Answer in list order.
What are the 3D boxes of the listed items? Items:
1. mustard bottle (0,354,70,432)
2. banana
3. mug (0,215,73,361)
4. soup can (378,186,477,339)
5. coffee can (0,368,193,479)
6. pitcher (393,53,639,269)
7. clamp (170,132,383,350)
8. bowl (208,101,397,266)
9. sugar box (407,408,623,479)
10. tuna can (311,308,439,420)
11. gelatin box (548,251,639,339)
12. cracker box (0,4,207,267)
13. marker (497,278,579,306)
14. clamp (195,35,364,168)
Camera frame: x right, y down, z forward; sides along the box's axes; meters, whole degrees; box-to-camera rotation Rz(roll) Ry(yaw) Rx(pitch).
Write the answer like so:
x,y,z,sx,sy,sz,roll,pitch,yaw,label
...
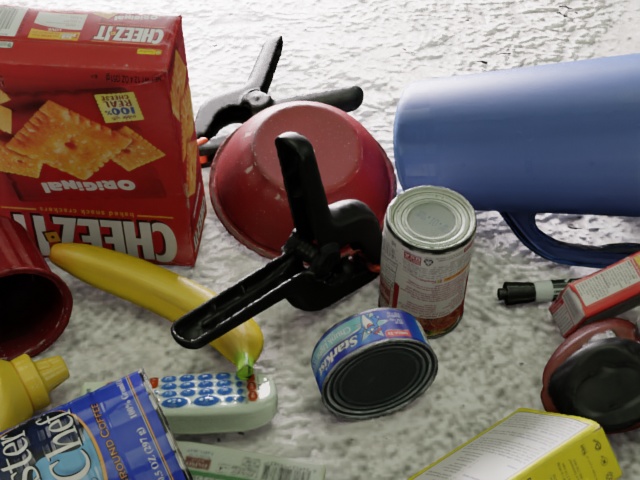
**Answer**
x,y,z,sx,sy,sz,roll,pitch,yaw,label
-0.262,0.129,0.729,0.191,0.058,0.096,-26,44,-22,mustard bottle
-0.113,0.046,0.806,0.198,0.069,0.037,26,95,23,banana
-0.251,0.043,0.799,0.117,0.093,0.082,-47,49,8,mug
0.080,0.018,0.804,0.068,0.102,0.068,0,47,0,soup can
-0.155,0.155,0.665,0.140,0.103,0.103,-24,52,-12,coffee can
0.188,-0.070,0.850,0.243,0.145,0.149,-1,58,23,pitcher
-0.005,0.001,0.775,0.036,0.165,0.209,38,21,28,clamp
-0.012,-0.061,0.886,0.162,0.055,0.162,2,59,-4,bowl
0.094,0.169,0.674,0.176,0.093,0.048,-29,99,-22,sugar box
0.038,0.087,0.751,0.086,0.086,0.034,-12,47,-11,tuna can
0.213,0.039,0.786,0.073,0.089,0.030,-24,75,-4,gelatin box
-0.178,-0.072,0.809,0.164,0.214,0.072,4,49,4,cracker box
0.200,0.039,0.841,0.121,0.020,0.020,-4,48,-3,marker
-0.045,-0.116,0.969,0.120,0.039,0.171,26,59,27,clamp
